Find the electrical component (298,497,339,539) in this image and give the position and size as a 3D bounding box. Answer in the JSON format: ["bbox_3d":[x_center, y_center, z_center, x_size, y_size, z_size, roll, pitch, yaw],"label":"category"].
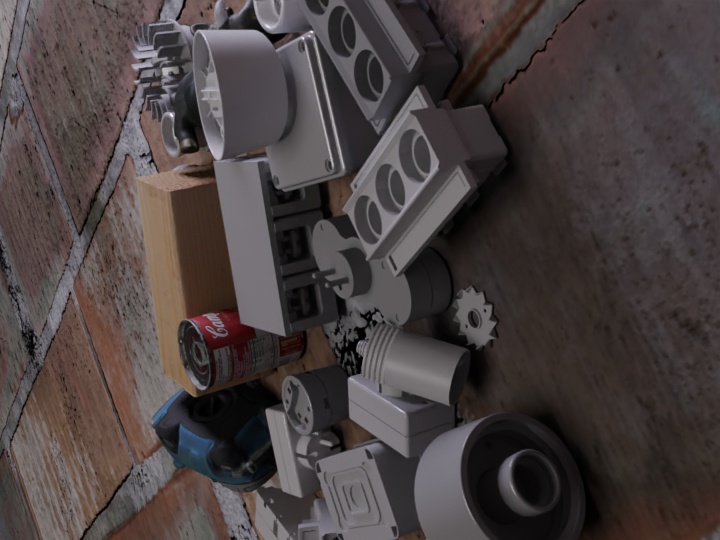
[{"bbox_3d":[-0.017,0.271,0.981,0.063,0.079,0.121,-116,23,-65],"label":"electrical component"}]

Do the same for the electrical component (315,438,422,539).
[{"bbox_3d":[0.019,0.179,0.888,0.113,0.057,0.078,-31,76,59],"label":"electrical component"}]

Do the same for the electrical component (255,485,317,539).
[{"bbox_3d":[-0.063,0.258,1.067,0.089,0.050,0.055,42,136,44],"label":"electrical component"}]

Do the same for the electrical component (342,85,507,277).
[{"bbox_3d":[0.044,-0.060,0.735,0.078,0.063,0.121,65,148,18],"label":"electrical component"}]

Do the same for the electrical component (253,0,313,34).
[{"bbox_3d":[-0.052,-0.213,0.845,0.055,0.047,0.055,32,129,50],"label":"electrical component"}]

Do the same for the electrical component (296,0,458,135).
[{"bbox_3d":[0.011,-0.167,0.743,0.121,0.063,0.078,61,147,23],"label":"electrical component"}]

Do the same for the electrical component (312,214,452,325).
[{"bbox_3d":[0.000,0.000,0.825,0.138,0.074,0.052,33,130,49],"label":"electrical component"}]

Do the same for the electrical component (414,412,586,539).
[{"bbox_3d":[0.097,0.144,0.699,0.060,0.108,0.108,-42,67,50],"label":"electrical component"}]

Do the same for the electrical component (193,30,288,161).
[{"bbox_3d":[-0.099,-0.136,0.824,0.099,0.064,0.099,32,129,50],"label":"electrical component"}]

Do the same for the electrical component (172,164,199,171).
[{"bbox_3d":[-0.182,-0.089,1.121,0.062,0.048,0.048,25,124,61],"label":"electrical component"}]

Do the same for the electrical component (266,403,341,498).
[{"bbox_3d":[-0.043,0.165,0.997,0.076,0.047,0.083,0,103,57],"label":"electrical component"}]

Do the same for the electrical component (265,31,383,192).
[{"bbox_3d":[-0.032,-0.123,0.841,0.109,0.056,0.108,-7,97,60],"label":"electrical component"}]

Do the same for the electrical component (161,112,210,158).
[{"bbox_3d":[-0.161,-0.136,1.053,0.045,0.055,0.045,32,129,50],"label":"electrical component"}]

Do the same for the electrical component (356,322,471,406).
[{"bbox_3d":[0.036,0.067,0.789,0.081,0.043,0.043,16,121,20],"label":"electrical component"}]

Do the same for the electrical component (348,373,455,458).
[{"bbox_3d":[0.031,0.091,0.840,0.083,0.047,0.075,26,124,53],"label":"electrical component"}]

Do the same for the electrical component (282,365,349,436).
[{"bbox_3d":[-0.036,0.115,0.963,0.055,0.047,0.055,32,129,50],"label":"electrical component"}]

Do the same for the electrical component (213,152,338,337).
[{"bbox_3d":[-0.070,-0.027,0.943,0.089,0.062,0.150,9,111,58],"label":"electrical component"}]
